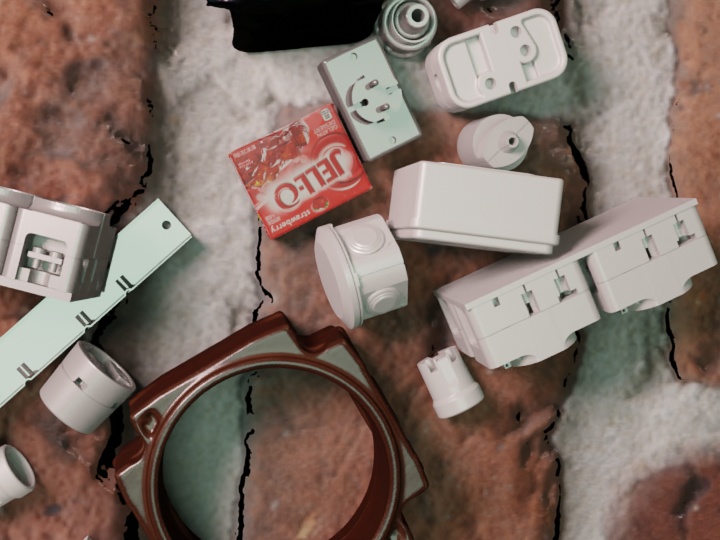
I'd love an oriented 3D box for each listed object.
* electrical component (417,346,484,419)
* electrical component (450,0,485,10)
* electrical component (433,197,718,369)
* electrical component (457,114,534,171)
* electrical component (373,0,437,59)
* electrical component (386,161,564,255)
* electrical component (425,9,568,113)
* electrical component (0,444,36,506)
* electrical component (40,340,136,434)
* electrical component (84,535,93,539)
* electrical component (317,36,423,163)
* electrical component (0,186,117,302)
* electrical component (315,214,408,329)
[{"bbox_3d":[0.070,0.088,0.846,0.040,0.040,0.046,-26,91,-6],"label":"electrical component"},{"bbox_3d":[0.096,-0.224,0.829,0.061,0.035,0.035,-40,99,-1],"label":"electrical component"},{"bbox_3d":[0.162,0.010,0.819,0.186,0.105,0.060,-24,97,-6],"label":"electrical component"},{"bbox_3d":[0.104,-0.096,0.816,0.043,0.081,0.043,-1,94,-8],"label":"electrical component"},{"bbox_3d":[0.037,-0.186,0.808,0.048,0.062,0.048,-1,94,-8],"label":"electrical component"},{"bbox_3d":[0.083,-0.045,0.803,0.109,0.109,0.056,7,91,-9],"label":"electrical component"},{"bbox_3d":[0.102,-0.158,0.821,0.095,0.059,0.053,-20,96,-7],"label":"electrical component"},{"bbox_3d":[-0.272,0.158,0.800,0.046,0.040,0.040,-33,98,1],"label":"electrical component"},{"bbox_3d":[-0.203,0.088,0.798,0.055,0.055,0.047,42,91,-9],"label":"electrical component"},{"bbox_3d":[-0.187,0.271,0.746,0.060,0.186,0.105,-40,98,-4],"label":"electrical component"},{"bbox_3d":[0.010,-0.128,0.802,0.047,0.076,0.083,-26,98,-6],"label":"electrical component"},{"bbox_3d":[-0.257,-0.028,0.752,0.150,0.089,0.061,14,91,-1],"label":"electrical component"},{"bbox_3d":[0.000,0.000,0.809,0.051,0.080,0.080,-18,97,-12],"label":"electrical component"}]
